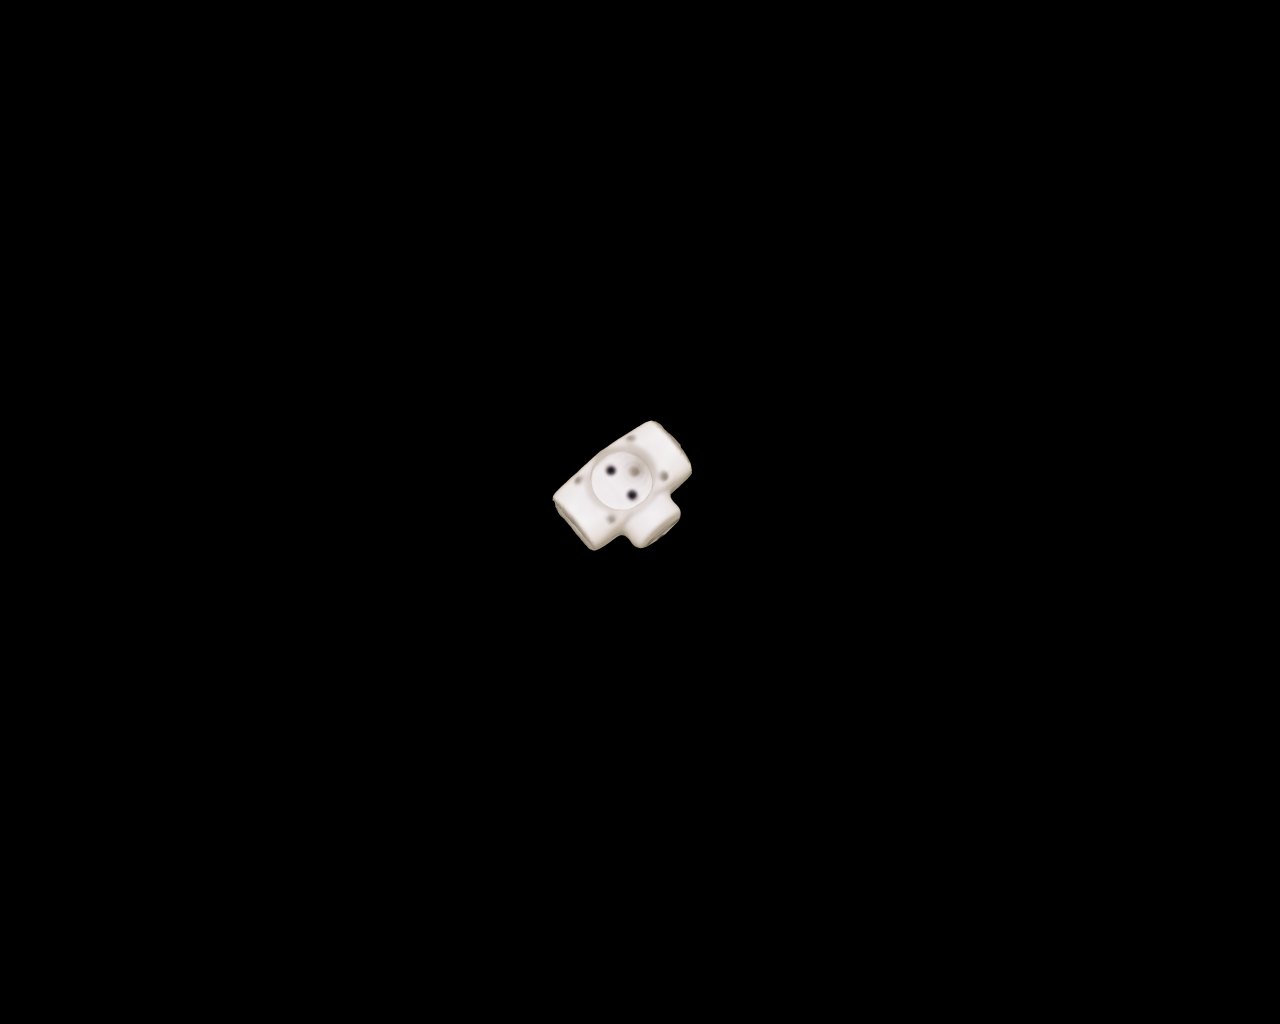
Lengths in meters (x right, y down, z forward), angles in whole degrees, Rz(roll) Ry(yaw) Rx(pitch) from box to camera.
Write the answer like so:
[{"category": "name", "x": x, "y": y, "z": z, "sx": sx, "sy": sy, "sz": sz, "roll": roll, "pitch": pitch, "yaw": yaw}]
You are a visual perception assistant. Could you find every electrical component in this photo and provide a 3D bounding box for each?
[{"category": "electrical component", "x": 0.001, "y": -0.003, "z": 0.650, "sx": 0.077, "sy": 0.079, "sz": 0.044, "roll": -38, "pitch": -9, "yaw": -7}]
